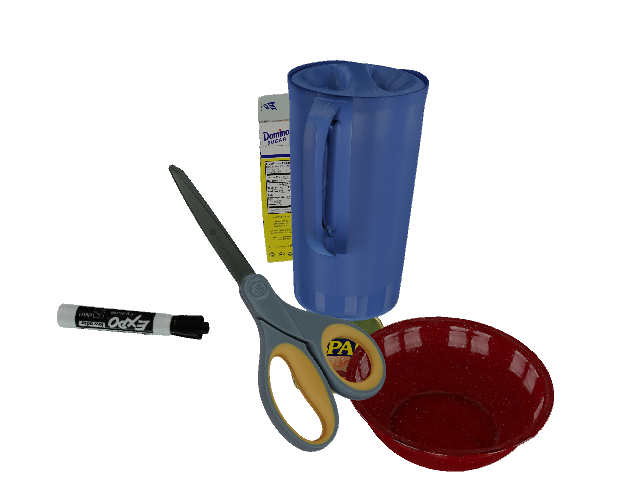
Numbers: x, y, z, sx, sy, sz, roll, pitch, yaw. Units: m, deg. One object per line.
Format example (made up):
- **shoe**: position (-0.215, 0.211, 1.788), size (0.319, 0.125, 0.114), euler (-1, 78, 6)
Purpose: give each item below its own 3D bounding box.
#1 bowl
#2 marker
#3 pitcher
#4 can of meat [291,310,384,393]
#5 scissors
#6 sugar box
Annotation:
- **bowl**: position (0.099, 0.130, 0.842), size (0.162, 0.055, 0.162), euler (1, 35, -1)
- **marker**: position (-0.146, 0.063, 0.834), size (0.121, 0.020, 0.020), euler (4, 1, 11)
- **pitcher**: position (0.026, -0.045, 1.036), size (0.149, 0.243, 0.145), euler (-8, 25, -23)
- **can of meat**: position (0.019, 0.135, 1.278), size (0.102, 0.084, 0.057), euler (3, 25, -15)
- **scissors**: position (-0.022, 0.034, 0.688), size (0.096, 0.202, 0.016), euler (-16, -9, -26)
- **sugar box**: position (-0.048, -0.073, 1.241), size (0.048, 0.176, 0.093), euler (-6, 26, -1)
